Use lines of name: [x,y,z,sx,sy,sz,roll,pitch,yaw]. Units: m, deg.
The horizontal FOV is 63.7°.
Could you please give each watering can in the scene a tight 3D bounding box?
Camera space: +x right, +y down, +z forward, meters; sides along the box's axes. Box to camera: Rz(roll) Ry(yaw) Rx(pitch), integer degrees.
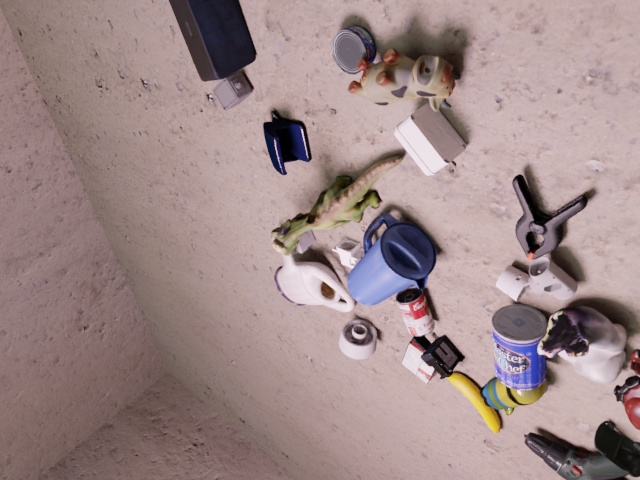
watering can: [-0.052,0.098,1.440,0.344,0.106,0.223,42,151,-24]

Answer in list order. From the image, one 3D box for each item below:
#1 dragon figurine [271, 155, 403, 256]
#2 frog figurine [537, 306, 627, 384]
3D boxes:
dragon figurine: [0.004,-0.058,1.151,0.123,0.246,0.403,54,149,5]
frog figurine: [0.494,0.190,0.933,0.159,0.126,0.135,21,141,-19]
